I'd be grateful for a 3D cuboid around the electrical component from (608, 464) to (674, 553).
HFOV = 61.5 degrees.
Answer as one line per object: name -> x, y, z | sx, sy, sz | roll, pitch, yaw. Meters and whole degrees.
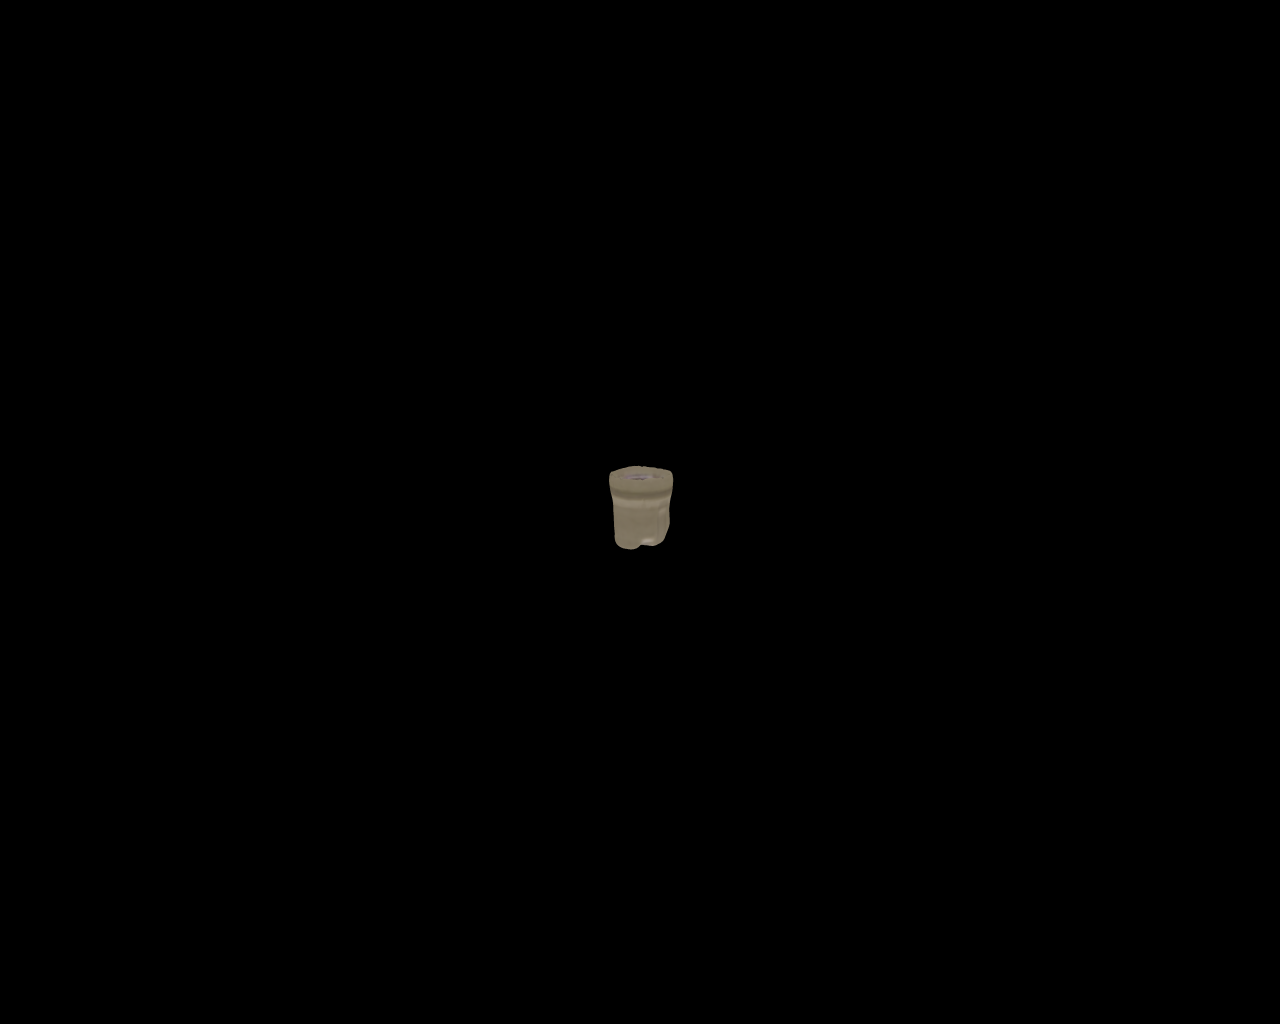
electrical component -> 0.001, -0.003, 0.650 | 0.040, 0.046, 0.040 | 0, 16, 0
